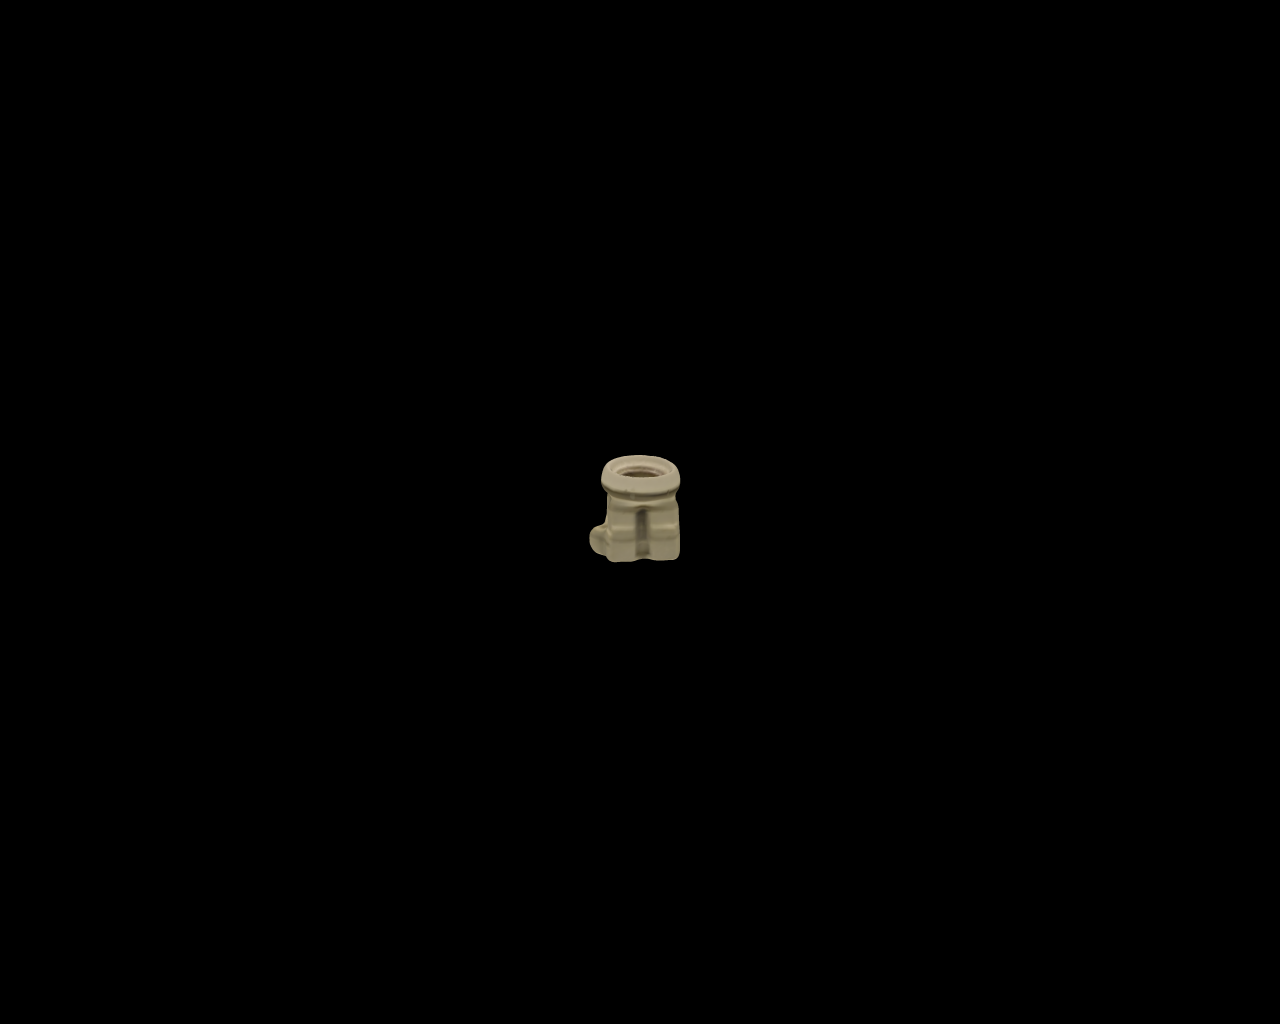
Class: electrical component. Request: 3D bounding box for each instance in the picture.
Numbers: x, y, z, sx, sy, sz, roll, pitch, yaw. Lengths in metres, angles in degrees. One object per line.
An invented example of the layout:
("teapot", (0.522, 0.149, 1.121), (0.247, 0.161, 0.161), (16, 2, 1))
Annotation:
("electrical component", (0.001, -0.003, 0.650), (0.066, 0.055, 0.048), (-2, 24, -5))
